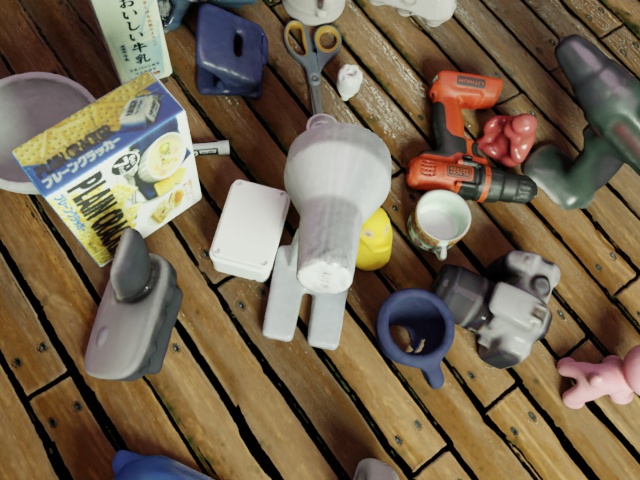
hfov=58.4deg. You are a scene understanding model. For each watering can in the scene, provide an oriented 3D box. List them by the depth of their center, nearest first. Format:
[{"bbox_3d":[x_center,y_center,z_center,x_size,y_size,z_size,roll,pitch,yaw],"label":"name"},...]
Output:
[{"bbox_3d":[-0.004,-0.417,0.816,0.101,0.194,0.172,-30,76,-16],"label":"watering can"}]

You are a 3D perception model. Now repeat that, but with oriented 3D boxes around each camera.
[{"bbox_3d":[0.213,0.068,0.714,0.137,0.101,0.143,27,69,3],"label":"camera"}]

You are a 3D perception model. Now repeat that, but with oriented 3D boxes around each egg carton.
[{"bbox_3d":[0.146,-0.401,0.896,0.150,0.069,0.107,20,68,0],"label":"egg carton"}]

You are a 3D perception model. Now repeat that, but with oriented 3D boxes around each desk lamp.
[{"bbox_3d":[0.006,0.002,0.651,0.118,0.213,0.203,10,69,-3],"label":"desk lamp"}]

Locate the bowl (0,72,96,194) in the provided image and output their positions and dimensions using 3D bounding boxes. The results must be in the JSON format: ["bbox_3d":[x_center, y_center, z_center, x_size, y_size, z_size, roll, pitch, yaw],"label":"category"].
[{"bbox_3d":[-0.353,-0.123,0.726,0.167,0.074,0.167,2,69,-6],"label":"bowl"}]

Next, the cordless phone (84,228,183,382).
[{"bbox_3d":[-0.211,0.071,0.613,0.094,0.185,0.147,9,69,-4],"label":"cordless phone"}]

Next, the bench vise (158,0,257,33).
[{"bbox_3d":[-0.175,-0.377,0.765,0.208,0.219,0.121,-35,77,-18],"label":"bench vise"}]

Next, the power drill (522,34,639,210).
[{"bbox_3d":[0.356,-0.131,0.749,0.229,0.208,0.076,43,71,9],"label":"power drill"}]

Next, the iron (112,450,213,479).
[{"bbox_3d":[-0.114,0.303,0.562,0.258,0.141,0.119,23,69,2],"label":"iron"}]

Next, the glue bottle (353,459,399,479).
[{"bbox_3d":[0.061,0.265,0.582,0.037,0.173,0.078,19,68,1],"label":"glue bottle"}]

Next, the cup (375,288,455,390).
[{"bbox_3d":[0.109,0.124,0.683,0.092,0.095,0.117,-18,73,-13],"label":"cup"}]

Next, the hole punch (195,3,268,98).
[{"bbox_3d":[-0.123,-0.265,0.800,0.101,0.091,0.108,1,69,-7],"label":"hole punch"}]

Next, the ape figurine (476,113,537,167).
[{"bbox_3d":[0.273,-0.148,0.807,0.076,0.092,0.078,-9,71,-10],"label":"ape figurine"}]

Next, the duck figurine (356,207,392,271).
[{"bbox_3d":[0.061,-0.020,0.735,0.077,0.086,0.104,-16,72,-12],"label":"duck figurine"}]

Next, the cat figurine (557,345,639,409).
[{"bbox_3d":[0.372,0.162,0.690,0.128,0.117,0.067,-5,70,-9],"label":"cat figurine"}]
